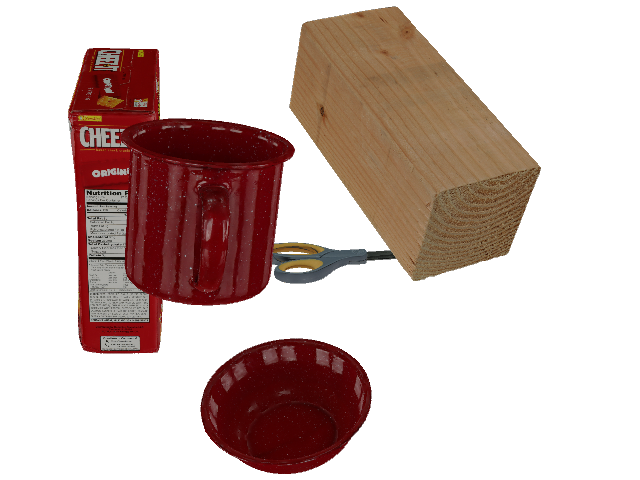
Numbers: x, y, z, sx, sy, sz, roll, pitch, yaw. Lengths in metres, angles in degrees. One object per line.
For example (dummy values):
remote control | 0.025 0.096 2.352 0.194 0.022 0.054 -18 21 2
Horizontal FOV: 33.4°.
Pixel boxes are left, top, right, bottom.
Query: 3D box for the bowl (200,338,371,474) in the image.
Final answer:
bowl | -0.030 0.167 1.012 0.162 0.055 0.162 -5 37 4

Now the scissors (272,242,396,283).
scissors | 0.033 0.025 1.178 0.202 0.016 0.096 3 24 4

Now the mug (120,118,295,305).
mug | -0.062 -0.012 0.572 0.093 0.081 0.117 2 20 -14

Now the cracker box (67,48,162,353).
cracker box | -0.170 -0.036 0.899 0.072 0.214 0.164 -1 27 -8

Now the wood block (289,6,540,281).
wood block | 0.064 -0.080 0.813 0.090 0.091 0.206 -15 50 -24
